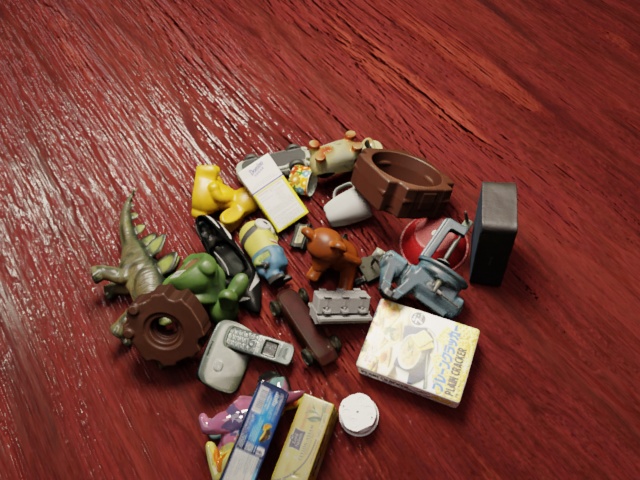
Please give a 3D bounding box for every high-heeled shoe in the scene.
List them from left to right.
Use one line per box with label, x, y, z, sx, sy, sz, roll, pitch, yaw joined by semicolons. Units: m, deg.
high-heeled shoe;-0.209;0.048;1.234;0.086;0.145;0.249;-34;60;-9

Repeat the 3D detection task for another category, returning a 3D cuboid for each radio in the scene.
radio;0.364;-0.012;1.135;0.073;0.229;0.131;6;58;11

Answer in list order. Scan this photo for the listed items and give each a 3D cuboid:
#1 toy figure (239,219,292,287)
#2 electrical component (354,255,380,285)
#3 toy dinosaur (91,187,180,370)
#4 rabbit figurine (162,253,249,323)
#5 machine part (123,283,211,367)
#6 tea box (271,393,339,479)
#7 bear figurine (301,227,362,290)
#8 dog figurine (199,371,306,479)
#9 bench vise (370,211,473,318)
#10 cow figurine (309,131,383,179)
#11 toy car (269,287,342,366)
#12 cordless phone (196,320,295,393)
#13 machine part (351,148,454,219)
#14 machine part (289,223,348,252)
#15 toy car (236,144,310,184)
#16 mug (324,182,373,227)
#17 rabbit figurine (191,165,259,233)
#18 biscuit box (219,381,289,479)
toy figure;-0.132;0.029;1.271;0.089;0.082;0.180;-22;63;-6
electrical component;0.115;0.067;1.245;0.094;0.021;0.063;-27;61;-6
toy dinosaur;-0.426;0.082;1.278;0.199;0.105;0.471;-22;69;-12
rabbit figurine;-0.230;0.112;1.194;0.159;0.170;0.121;-18;27;35
machine part;-0.322;0.181;1.131;0.179;0.179;0.056;-7;18;5
tea box;-0.026;0.397;1.042;0.068;0.098;0.169;15;63;15
bear figurine;0.018;0.044;1.156;0.120;0.195;0.132;22;93;16
dog figurine;-0.121;0.369;1.069;0.219;0.108;0.192;-20;60;-6
bench vise;0.235;0.043;1.149;0.224;0.128;0.240;33;83;17
cow figurine;0.068;-0.201;1.326;0.195;0.127;0.085;-18;59;-15
toy car;-0.032;0.191;1.182;0.089;0.053;0.202;-23;60;-28
cordless phone;-0.155;0.262;1.147;0.184;0.088;0.146;13;64;11
machine part;0.189;-0.131;1.246;0.201;0.087;0.202;-3;38;-31
machine part;-0.003;-0.004;1.295;0.139;0.039;0.084;5;54;14
toy car;-0.120;-0.197;1.409;0.202;0.056;0.073;-13;54;0
mug;0.061;-0.086;1.306;0.107;0.080;0.109;-24;66;4
rabbit figurine;-0.229;-0.102;1.343;0.173;0.121;0.162;5;64;-10
biscuit box;-0.122;0.363;0.981;0.059;0.062;0.202;23;68;-2
